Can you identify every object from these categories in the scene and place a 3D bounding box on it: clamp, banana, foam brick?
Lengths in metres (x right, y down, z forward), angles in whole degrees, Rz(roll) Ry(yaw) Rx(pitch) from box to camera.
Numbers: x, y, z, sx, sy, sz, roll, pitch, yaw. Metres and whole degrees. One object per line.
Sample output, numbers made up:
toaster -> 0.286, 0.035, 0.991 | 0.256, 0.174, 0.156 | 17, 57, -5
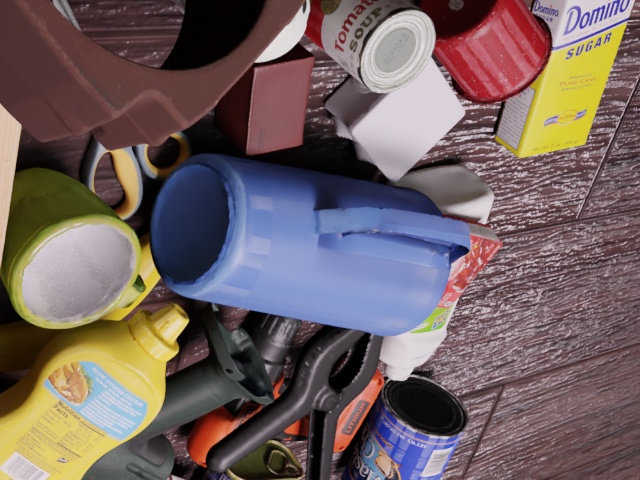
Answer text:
clamp -> 0.002, 0.150, 0.999 | 0.210, 0.036, 0.164 | -53, 138, -2
banana -> -0.192, 0.053, 0.829 | 0.197, 0.037, 0.069 | -27, 140, -20
foam brick -> -0.043, -0.111, 0.799 | 0.052, 0.051, 0.078 | -15, 133, -30

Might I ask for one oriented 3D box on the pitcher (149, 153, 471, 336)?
pitcher -> -0.006, 0.001, 0.853 | 0.242, 0.145, 0.149 | 11, 118, -47

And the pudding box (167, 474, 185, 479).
pudding box -> -0.160, 0.266, 1.019 | 0.114, 0.039, 0.090 | -25, 147, 20

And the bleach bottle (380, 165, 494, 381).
bleach bottle -> 0.094, 0.047, 1.054 | 0.102, 0.068, 0.251 | -13, 135, -27

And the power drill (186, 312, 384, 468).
power drill -> -0.024, 0.142, 1.043 | 0.187, 0.057, 0.184 | 13, 114, -44

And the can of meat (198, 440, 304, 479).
can of meat -> -0.080, 0.255, 1.095 | 0.101, 0.057, 0.084 | 9, 120, -45

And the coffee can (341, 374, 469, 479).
coffee can -> 0.092, 0.235, 1.189 | 0.102, 0.103, 0.140 | -5, 127, -38

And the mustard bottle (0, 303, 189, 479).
mustard bottle -> -0.170, 0.113, 0.770 | 0.192, 0.058, 0.096 | -41, 119, 7

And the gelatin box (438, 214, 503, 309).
gelatin box -> 0.110, 0.021, 0.962 | 0.073, 0.030, 0.089 | 12, 126, -38

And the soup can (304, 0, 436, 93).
soup can -> 0.028, -0.159, 0.776 | 0.068, 0.102, 0.068 | -23, 137, -23

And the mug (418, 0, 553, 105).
mug -> 0.134, -0.181, 0.871 | 0.081, 0.093, 0.117 | 39, 65, -46

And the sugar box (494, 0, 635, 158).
sugar box -> 0.229, -0.166, 0.990 | 0.093, 0.048, 0.176 | -14, 134, -31

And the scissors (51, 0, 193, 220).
scissors -> -0.137, -0.099, 0.757 | 0.096, 0.016, 0.202 | -22, 137, -27

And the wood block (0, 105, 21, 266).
wood block -> -0.240, -0.065, 0.640 | 0.090, 0.090, 0.206 | -8, 129, -38
